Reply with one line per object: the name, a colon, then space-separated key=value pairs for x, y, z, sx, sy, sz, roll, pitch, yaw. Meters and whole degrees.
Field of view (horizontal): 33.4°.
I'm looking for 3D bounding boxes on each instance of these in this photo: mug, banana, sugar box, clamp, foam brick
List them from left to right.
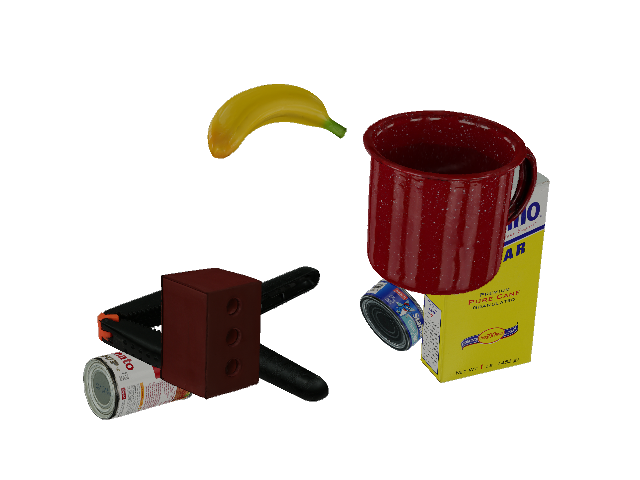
foam brick: x=-0.077 y=0.063 z=0.751 sx=0.051 sy=0.078 sz=0.052 roll=13 pitch=17 yaw=43
clamp: x=-0.091 y=0.085 z=0.950 sx=0.209 sy=0.036 sz=0.164 roll=-3 pitch=37 yaw=-10
banana: x=-0.050 y=-0.119 z=1.021 sx=0.070 sy=0.037 sz=0.197 roll=42 pitch=34 yaw=23
mug: x=0.080 y=-0.024 z=0.633 sx=0.117 sy=0.081 sz=0.093 roll=-16 pitch=34 yaw=-29
sugar box: x=0.137 y=0.029 z=0.898 sx=0.093 sy=0.176 sz=0.048 roll=-11 pitch=31 yaw=-19

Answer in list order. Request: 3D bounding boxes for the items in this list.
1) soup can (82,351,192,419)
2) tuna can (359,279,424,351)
soup can: x=-0.194 y=0.148 z=1.143 sx=0.102 sy=0.068 sz=0.069 roll=-10 pitch=7 yaw=-41
tuna can: x=0.087 y=0.091 z=1.282 sx=0.033 sy=0.086 sz=0.086 roll=-38 pitch=17 yaw=-23
